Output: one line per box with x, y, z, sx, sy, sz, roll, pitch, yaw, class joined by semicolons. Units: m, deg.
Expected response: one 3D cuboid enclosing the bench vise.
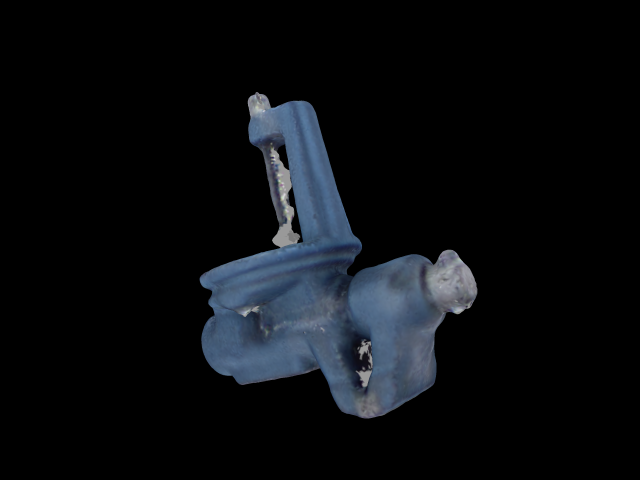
0.007;0.001;0.411;0.207;0.220;0.122;1;2;17;bench vise
